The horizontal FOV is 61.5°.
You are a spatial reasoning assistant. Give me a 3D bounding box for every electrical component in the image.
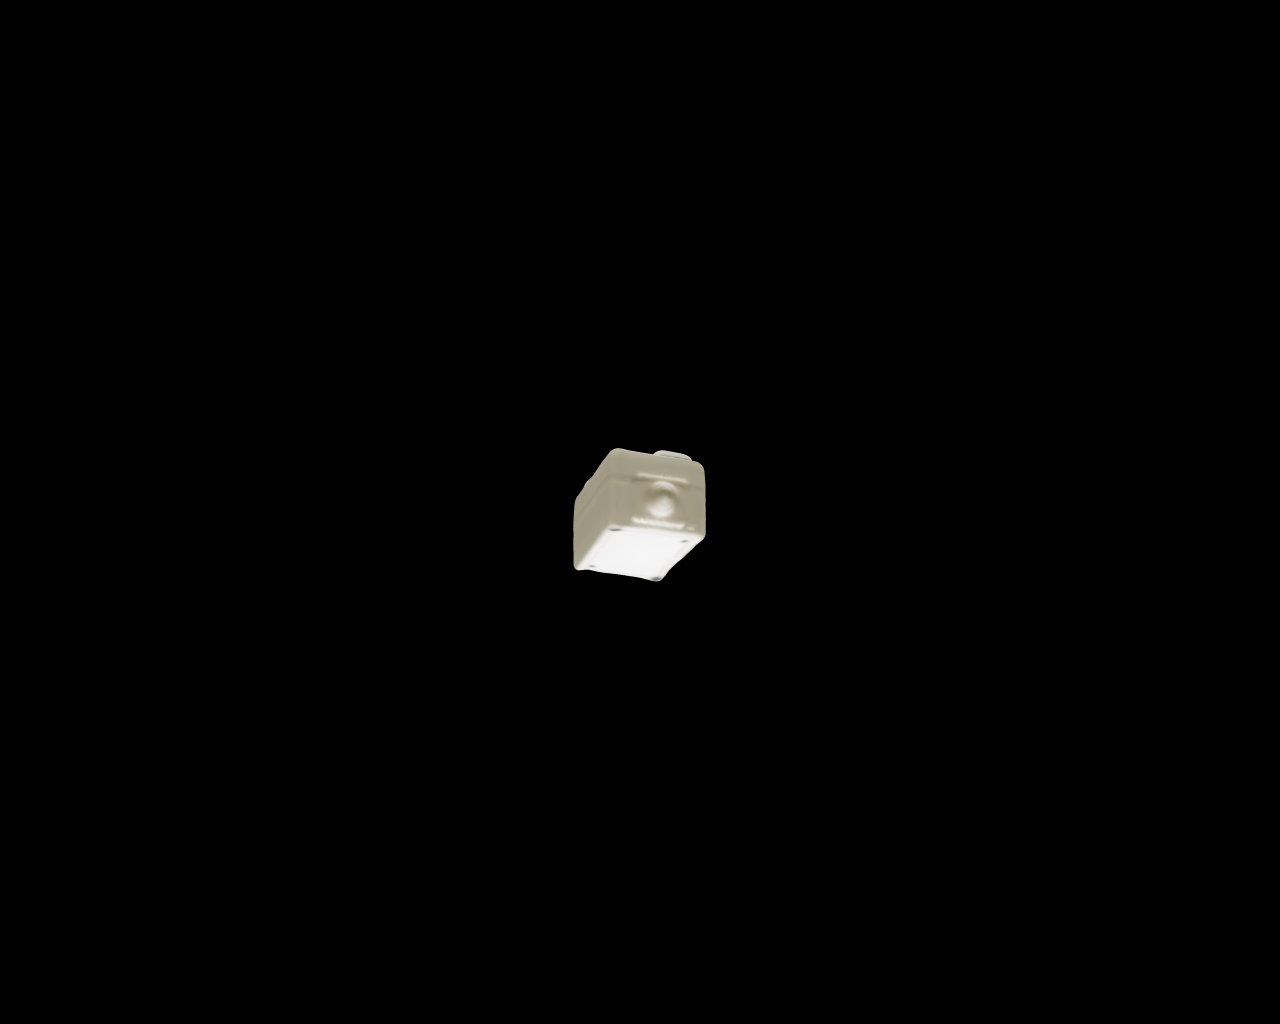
[{"bbox_3d":[0.001,-0.003,0.650,0.062,0.061,0.096,8,-26,-18],"label":"electrical component"}]
